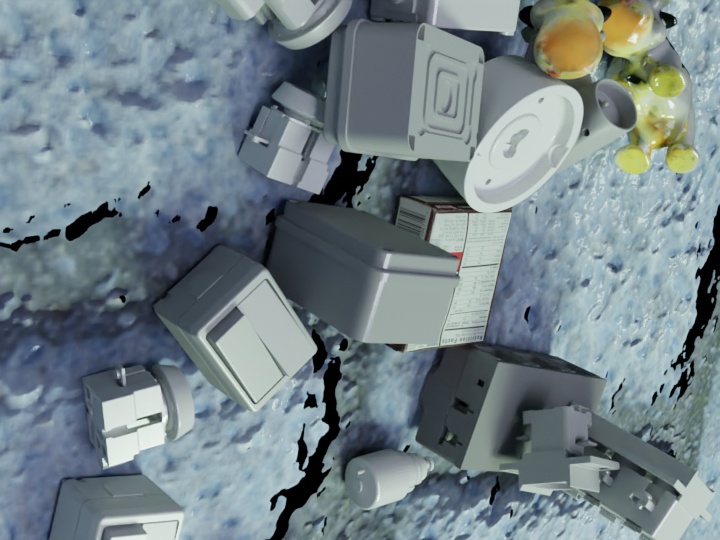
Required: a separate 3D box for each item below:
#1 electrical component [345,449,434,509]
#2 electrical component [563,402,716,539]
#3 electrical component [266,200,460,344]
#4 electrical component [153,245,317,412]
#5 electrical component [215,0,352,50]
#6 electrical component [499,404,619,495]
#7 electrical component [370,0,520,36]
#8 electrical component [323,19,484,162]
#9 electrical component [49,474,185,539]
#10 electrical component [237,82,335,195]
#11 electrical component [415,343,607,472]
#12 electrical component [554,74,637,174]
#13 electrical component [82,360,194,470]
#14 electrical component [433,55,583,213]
[{"bbox_3d":[0.025,0.158,0.829,0.078,0.040,0.040,-8,112,-39],"label":"electrical component"},{"bbox_3d":[0.205,0.163,0.844,0.063,0.121,0.079,-54,133,-7],"label":"electrical component"},{"bbox_3d":[0.000,0.000,0.694,0.078,0.113,0.057,5,107,-42],"label":"electrical component"},{"bbox_3d":[-0.073,0.043,0.683,0.062,0.061,0.096,-45,131,-19],"label":"electrical component"},{"bbox_3d":[-0.041,-0.167,0.628,0.078,0.058,0.057,-53,130,-11],"label":"electrical component"},{"bbox_3d":[0.151,0.137,0.821,0.042,0.081,0.063,19,65,-45],"label":"electrical component"},{"bbox_3d":[0.053,-0.188,0.698,0.096,0.062,0.061,-7,112,-39],"label":"electrical component"},{"bbox_3d":[0.029,-0.109,0.669,0.113,0.057,0.078,-4,100,-63],"label":"electrical component"},{"bbox_3d":[-0.155,0.183,0.669,0.062,0.061,0.096,6,103,-42],"label":"electrical component"},{"bbox_3d":[-0.040,-0.084,0.672,0.066,0.048,0.055,16,104,-43],"label":"electrical component"},{"bbox_3d":[0.123,0.113,0.882,0.150,0.062,0.089,13,98,-43],"label":"electrical component"},{"bbox_3d":[0.162,-0.125,0.818,0.044,0.077,0.079,1,69,-36],"label":"electrical component"},{"bbox_3d":[-0.135,0.085,0.658,0.055,0.048,0.066,-13,116,-29],"label":"electrical component"},{"bbox_3d":[0.098,-0.102,0.767,0.108,0.060,0.108,-28,146,-22],"label":"electrical component"}]
